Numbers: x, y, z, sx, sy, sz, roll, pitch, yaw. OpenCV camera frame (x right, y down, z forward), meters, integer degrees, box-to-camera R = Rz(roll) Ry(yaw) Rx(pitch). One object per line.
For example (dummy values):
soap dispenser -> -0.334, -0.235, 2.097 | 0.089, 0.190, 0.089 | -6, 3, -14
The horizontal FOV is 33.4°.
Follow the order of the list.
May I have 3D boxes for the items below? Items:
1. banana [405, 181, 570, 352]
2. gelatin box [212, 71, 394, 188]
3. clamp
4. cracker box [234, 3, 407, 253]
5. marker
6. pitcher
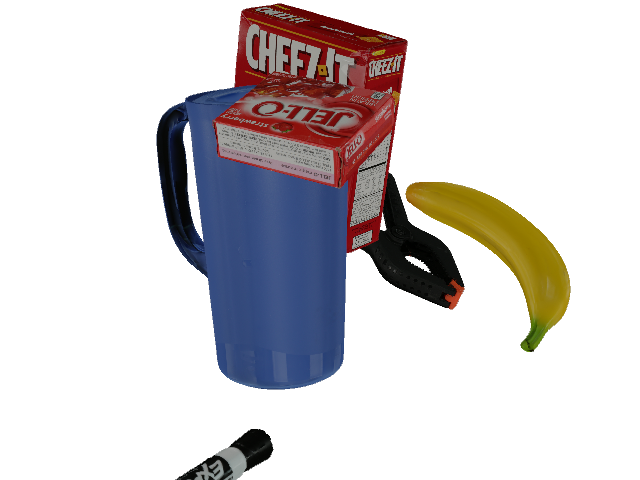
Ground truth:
banana -> 0.141, 0.004, 0.843 | 0.069, 0.037, 0.198 | -16, 43, -18
gelatin box -> -0.009, -0.071, 0.655 | 0.089, 0.030, 0.073 | 15, 39, 25
clamp -> 0.074, 0.003, 1.203 | 0.164, 0.036, 0.210 | -16, 51, -35
cracker box -> -0.011, -0.113, 1.073 | 0.164, 0.214, 0.071 | 23, 29, 32
marker -> -0.062, 0.124, 0.541 | 0.020, 0.020, 0.120 | 0, 14, 32
pitcher -> -0.048, -0.008, 0.885 | 0.144, 0.243, 0.149 | -7, 15, -19
